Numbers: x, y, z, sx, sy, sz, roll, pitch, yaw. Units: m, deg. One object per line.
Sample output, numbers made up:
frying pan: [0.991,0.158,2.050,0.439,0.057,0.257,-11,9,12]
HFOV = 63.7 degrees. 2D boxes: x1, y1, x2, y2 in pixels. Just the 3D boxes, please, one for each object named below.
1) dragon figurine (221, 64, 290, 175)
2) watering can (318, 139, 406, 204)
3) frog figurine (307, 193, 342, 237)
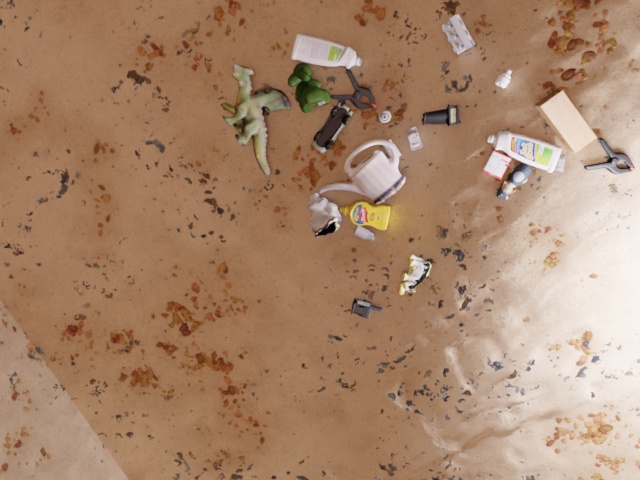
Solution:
dragon figurine: [-0.224,-0.472,1.948,0.242,0.406,0.124,-33,16,5]
watering can: [0.171,-0.226,1.951,0.343,0.223,0.106,-40,7,26]
frog figurine: [0.006,-0.101,2.012,0.122,0.162,0.135,4,-43,-44]
